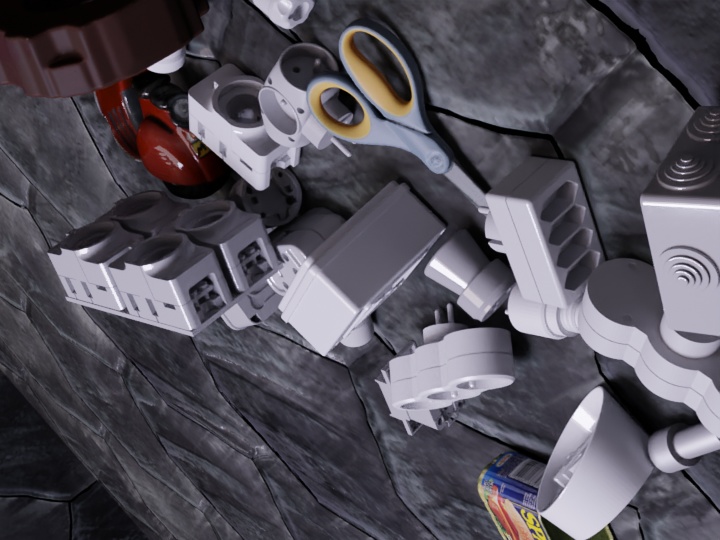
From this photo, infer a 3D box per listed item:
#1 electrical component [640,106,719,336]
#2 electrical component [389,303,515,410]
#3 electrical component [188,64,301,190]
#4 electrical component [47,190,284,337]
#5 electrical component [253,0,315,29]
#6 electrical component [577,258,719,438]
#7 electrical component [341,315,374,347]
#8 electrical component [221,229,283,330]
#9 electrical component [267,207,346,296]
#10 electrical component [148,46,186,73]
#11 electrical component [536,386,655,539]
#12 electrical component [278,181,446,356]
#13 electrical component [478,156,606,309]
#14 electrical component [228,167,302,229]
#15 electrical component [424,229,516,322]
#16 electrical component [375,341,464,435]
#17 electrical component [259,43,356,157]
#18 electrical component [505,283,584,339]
[{"bbox_3d":[0.180,-0.024,0.527,0.048,0.099,0.099,7,132,37],"label":"electrical component"},{"bbox_3d":[0.070,0.065,0.867,0.138,0.052,0.073,-32,57,57],"label":"electrical component"},{"bbox_3d":[-0.094,-0.120,0.880,0.089,0.050,0.055,41,153,16],"label":"electrical component"},{"bbox_3d":[-0.173,-0.013,0.923,0.186,0.105,0.060,10,129,43],"label":"electrical component"},{"bbox_3d":[-0.062,-0.197,0.747,0.061,0.035,0.035,43,153,18],"label":"electrical component"},{"bbox_3d":[0.195,0.038,0.636,0.138,0.052,0.073,37,151,24],"label":"electrical component"},{"bbox_3d":[-0.009,0.039,0.970,0.044,0.044,0.065,31,153,33],"label":"electrical component"},{"bbox_3d":[-0.118,-0.007,1.036,0.113,0.078,0.057,56,151,-12],"label":"electrical component"},{"bbox_3d":[-0.043,-0.015,0.928,0.095,0.059,0.053,0,125,57],"label":"electrical component"},{"bbox_3d":[-0.167,-0.196,0.907,0.040,0.040,0.046,41,147,18],"label":"electrical component"},{"bbox_3d":[0.166,0.142,0.774,0.064,0.099,0.099,41,153,4],"label":"electrical component"},{"bbox_3d":[0.000,0.000,0.827,0.056,0.109,0.108,44,154,5],"label":"electrical component"},{"bbox_3d":[0.107,-0.027,0.694,0.076,0.047,0.083,15,138,49],"label":"electrical component"},{"bbox_3d":[-0.085,-0.062,0.939,0.055,0.055,0.047,55,157,-10],"label":"electrical component"},{"bbox_3d":[0.081,0.004,0.778,0.055,0.045,0.045,43,153,13],"label":"electrical component"},{"bbox_3d":[0.055,0.109,0.962,0.064,0.042,0.081,14,138,44],"label":"electrical component"},{"bbox_3d":[-0.033,-0.116,0.797,0.079,0.044,0.077,45,153,8],"label":"electrical component"},{"bbox_3d":[0.136,0.027,0.728,0.078,0.040,0.040,10,134,52],"label":"electrical component"}]
